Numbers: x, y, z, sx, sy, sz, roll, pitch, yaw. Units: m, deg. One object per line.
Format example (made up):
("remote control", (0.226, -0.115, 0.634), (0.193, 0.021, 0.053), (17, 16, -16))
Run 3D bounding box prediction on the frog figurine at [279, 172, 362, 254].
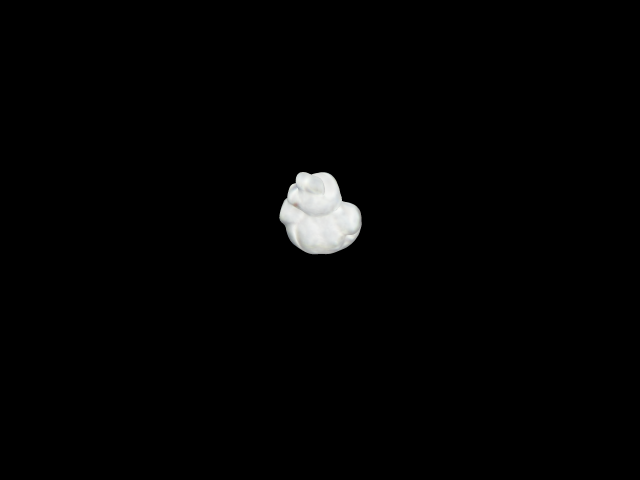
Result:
("frog figurine", (0.003, -0.043, 0.850), (0.137, 0.124, 0.157), (17, -14, 4))
